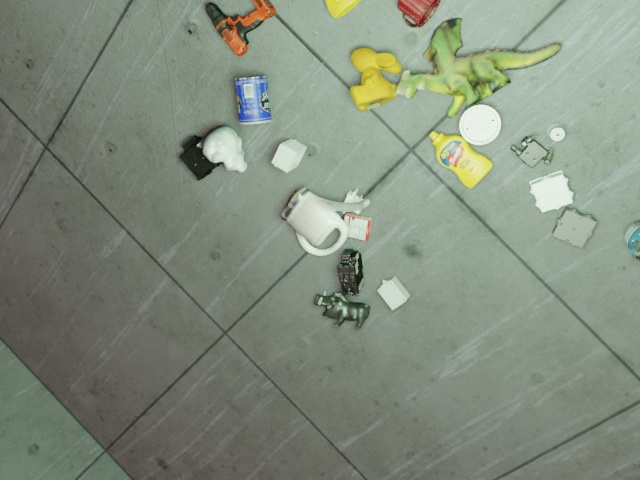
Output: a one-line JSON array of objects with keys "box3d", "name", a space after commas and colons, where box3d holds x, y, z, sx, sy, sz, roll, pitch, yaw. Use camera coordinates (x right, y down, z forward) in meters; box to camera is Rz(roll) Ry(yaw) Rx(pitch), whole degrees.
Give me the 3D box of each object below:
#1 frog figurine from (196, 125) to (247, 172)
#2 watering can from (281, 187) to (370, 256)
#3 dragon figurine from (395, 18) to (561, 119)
[{"box3d": [-0.300, -0.286, 1.665, 0.160, 0.140, 0.120, 47, 133, 2], "name": "frog figurine"}, {"box3d": [0.005, -0.081, 1.611, 0.225, 0.106, 0.340, 41, 137, 2], "name": "watering can"}, {"box3d": [0.392, -0.482, 1.374, 0.407, 0.123, 0.243, -31, 87, 14], "name": "dragon figurine"}]
